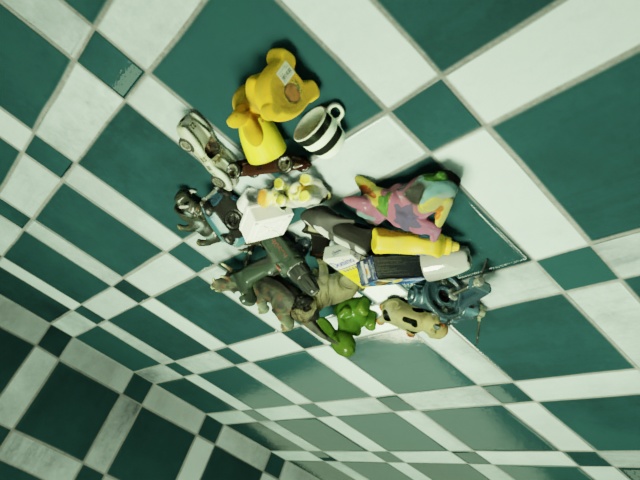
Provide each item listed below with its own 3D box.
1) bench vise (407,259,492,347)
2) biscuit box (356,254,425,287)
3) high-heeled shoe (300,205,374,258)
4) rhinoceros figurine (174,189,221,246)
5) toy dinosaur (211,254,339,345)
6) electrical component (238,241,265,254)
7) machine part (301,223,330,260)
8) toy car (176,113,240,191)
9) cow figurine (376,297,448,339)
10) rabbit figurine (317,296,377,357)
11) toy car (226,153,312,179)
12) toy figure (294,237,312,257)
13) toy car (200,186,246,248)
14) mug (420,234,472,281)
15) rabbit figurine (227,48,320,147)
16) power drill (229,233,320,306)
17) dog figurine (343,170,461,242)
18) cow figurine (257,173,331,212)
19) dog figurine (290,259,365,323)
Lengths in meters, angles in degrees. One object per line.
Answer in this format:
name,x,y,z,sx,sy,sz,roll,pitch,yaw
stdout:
bench vise,0.346,0.146,1.327,0.223,0.129,0.240,26,149,-10
biscuit box,0.179,0.071,1.272,0.202,0.063,0.059,1,160,-41
high-heeled shoe,0.064,-0.009,1.287,0.145,0.086,0.248,4,156,34
rhinoceros figurine,-0.330,-0.058,1.459,0.112,0.073,0.190,-5,137,35
toy dinosaur,-0.121,0.160,1.538,0.405,0.131,0.192,21,155,26
electrical component,-0.201,-0.003,1.486,0.078,0.045,0.102,5,141,26
machine part,-0.003,-0.004,1.385,0.084,0.039,0.138,6,141,9
toy car,-0.249,-0.198,1.227,0.056,0.073,0.201,-8,135,37
cow figurine,0.266,0.218,1.498,0.195,0.085,0.127,23,151,1
rabbit figurine,0.071,0.256,1.572,0.159,0.170,0.121,5,141,22
toy car,-0.113,-0.166,1.190,0.202,0.089,0.053,-3,93,31
toy figure,-0.072,0.042,1.469,0.064,0.058,0.154,-3,159,-35
toy car,-0.247,-0.058,1.392,0.161,0.109,0.103,48,156,-19
mug,0.295,0.037,1.254,0.107,0.081,0.109,-10,97,26
rabbit figurine,-0.108,-0.260,1.027,0.173,0.162,0.121,10,159,47
power drill,-0.129,0.091,1.409,0.207,0.086,0.232,-38,72,25
dog figurine,0.165,-0.090,1.123,0.219,0.108,0.191,19,146,10
cow figurine,-0.062,-0.105,1.253,0.167,0.068,0.098,-5,171,36
dog figurine,0.023,0.158,1.452,0.172,0.190,0.121,12,144,11
